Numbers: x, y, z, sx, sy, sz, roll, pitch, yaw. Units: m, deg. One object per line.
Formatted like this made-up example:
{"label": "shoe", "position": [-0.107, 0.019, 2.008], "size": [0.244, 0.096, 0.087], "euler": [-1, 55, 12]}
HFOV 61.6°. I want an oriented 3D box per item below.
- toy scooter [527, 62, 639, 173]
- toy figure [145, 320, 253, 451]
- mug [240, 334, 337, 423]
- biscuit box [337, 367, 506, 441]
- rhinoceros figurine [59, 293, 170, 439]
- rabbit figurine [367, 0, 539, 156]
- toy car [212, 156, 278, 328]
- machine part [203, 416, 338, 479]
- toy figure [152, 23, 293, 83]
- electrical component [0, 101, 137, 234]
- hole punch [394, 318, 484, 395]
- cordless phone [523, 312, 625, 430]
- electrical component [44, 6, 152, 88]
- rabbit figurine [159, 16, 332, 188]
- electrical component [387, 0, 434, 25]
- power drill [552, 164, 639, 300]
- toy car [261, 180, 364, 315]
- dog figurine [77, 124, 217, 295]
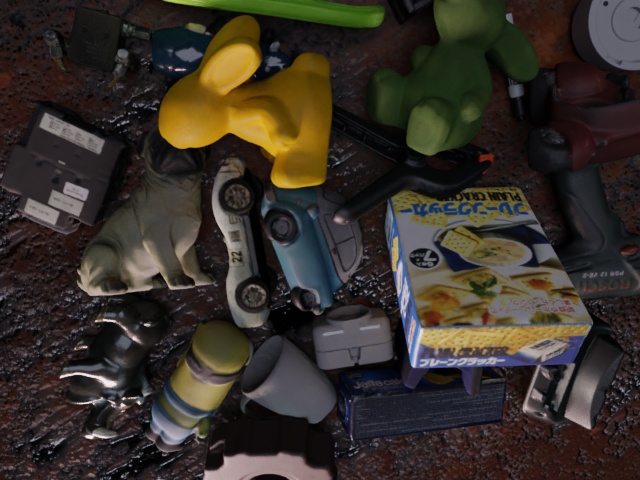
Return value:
{"label": "toy scooter", "position": [0.288, -0.131, 0.557], "size": [0.135, 0.184, 0.075], "euler": [-2, 131, 23]}
{"label": "toy figure", "position": [-0.148, 0.180, 0.659], "size": [0.082, 0.089, 0.180], "euler": [34, 96, -13]}
{"label": "mug", "position": [-0.039, 0.189, 0.669], "size": [0.107, 0.081, 0.109], "euler": [36, 94, -18]}
{"label": "biscuit box", "position": [0.124, 0.195, 0.665], "size": [0.203, 0.059, 0.062], "euler": [-2, 103, -13]}
{"label": "rhinoceros figurine", "position": [-0.253, 0.155, 0.665], "size": [0.112, 0.073, 0.190], "euler": [25, 98, -17]}
{"label": "rabbit figurine", "position": [0.151, -0.186, 0.559], "size": [0.159, 0.121, 0.170], "euler": [-5, 128, -26]}
{"label": "toy car", "position": [-0.089, 0.003, 0.631], "size": [0.056, 0.073, 0.201], "euler": [-7, 102, 5]}
{"label": "machine part", "position": [-0.060, 0.291, 0.671], "size": [0.179, 0.056, 0.179], "euler": [1, 125, 1]}
{"label": "toy figure", "position": [-0.106, -0.203, 0.597], "size": [0.154, 0.064, 0.058], "euler": [4, 64, -7]}
{"label": "electrical component", "position": [-0.291, -0.077, 0.619], "size": [0.115, 0.058, 0.134], "euler": [27, 100, -5]}
{"label": "hole punch", "position": [0.141, 0.107, 0.635], "size": [0.092, 0.142, 0.115], "euler": [3, 113, 2]}
{"label": "cordless phone", "position": [0.263, 0.146, 0.678], "size": [0.184, 0.089, 0.146], "euler": [17, 102, 7]}
{"label": "electrical component", "position": [-0.248, -0.215, 0.597], "size": [0.102, 0.045, 0.078], "euler": [20, 102, -5]}
{"label": "rabbit figurine", "position": [-0.077, -0.133, 0.546], "size": [0.173, 0.122, 0.162], "euler": [-1, 131, -8]}
{"label": "electrical component", "position": [0.132, -0.288, 0.579], "size": [0.119, 0.075, 0.047], "euler": [-29, 100, 2]}
{"label": "power drill", "position": [0.350, -0.029, 0.640], "size": [0.232, 0.086, 0.207], "euler": [-14, 109, 4]}
{"label": "toy car", "position": [-0.001, -0.002, 0.614], "size": [0.103, 0.109, 0.161], "euler": [-20, 102, 5]}
{"label": "dog figurine", "position": [-0.207, -0.035, 0.620], "size": [0.172, 0.121, 0.190], "euler": [-6, 88, -4]}
